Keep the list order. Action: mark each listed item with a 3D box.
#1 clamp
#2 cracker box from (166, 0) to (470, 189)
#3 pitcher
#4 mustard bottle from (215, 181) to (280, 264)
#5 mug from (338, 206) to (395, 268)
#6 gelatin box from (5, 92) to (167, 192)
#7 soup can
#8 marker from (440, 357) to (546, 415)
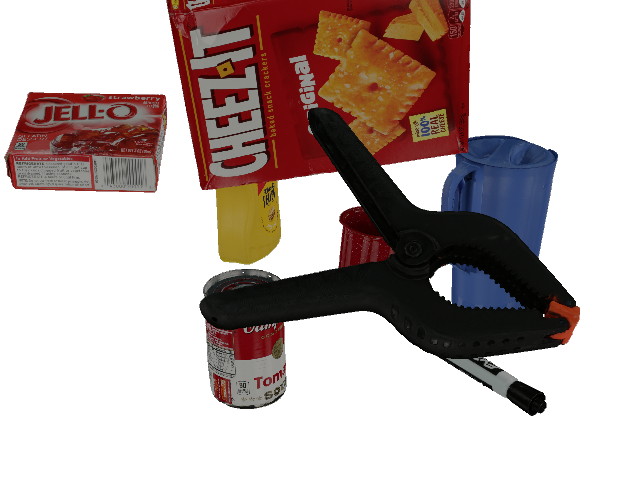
[{"bbox_3d":[0.044,0.020,0.628,0.210,0.164,0.036,27,-26,15],"label":"clamp"},{"bbox_3d":[0.003,-0.130,0.794,0.213,0.164,0.072,-9,44,-3],"label":"cracker box"},{"bbox_3d":[0.232,-0.011,1.440,0.149,0.243,0.145,4,23,4],"label":"pitcher"},{"bbox_3d":[-0.076,-0.079,1.084,0.058,0.192,0.096,7,26,19],"label":"mustard bottle"},{"bbox_3d":[0.076,0.015,1.246,0.117,0.081,0.093,3,25,-7],"label":"mug"},{"bbox_3d":[-0.142,-0.062,0.658,0.089,0.030,0.073,1,37,-3],"label":"gelatin box"},{"bbox_3d":[-0.064,0.085,0.917,0.068,0.102,0.068,-1,25,0],"label":"soup can"},{"bbox_3d":[0.121,0.098,0.803,0.020,0.020,0.121,0,21,-41],"label":"marker"}]
